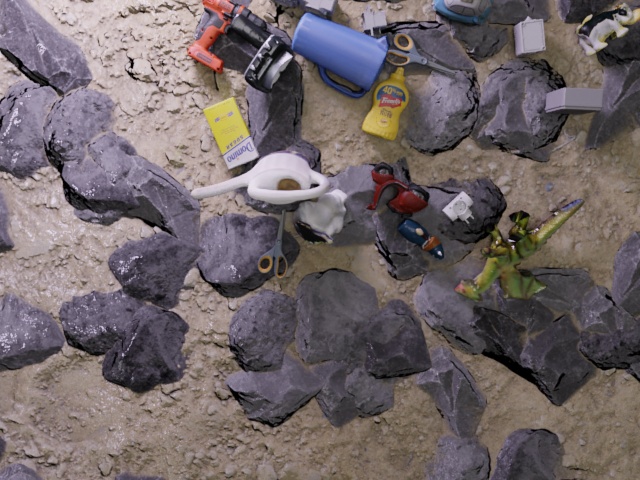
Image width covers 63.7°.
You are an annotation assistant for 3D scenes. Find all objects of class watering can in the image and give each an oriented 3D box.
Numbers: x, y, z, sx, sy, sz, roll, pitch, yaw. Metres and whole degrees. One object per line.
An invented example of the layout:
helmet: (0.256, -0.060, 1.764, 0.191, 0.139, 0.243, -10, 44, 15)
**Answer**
watering can: (-0.146, -0.158, 1.350, 0.348, 0.229, 0.102, 0, 118, 0)

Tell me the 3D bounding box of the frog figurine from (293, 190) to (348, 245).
frog figurine: (0.004, -0.072, 1.435, 0.137, 0.120, 0.162, 23, 62, 5)

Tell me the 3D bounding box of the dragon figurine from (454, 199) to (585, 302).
dragon figurine: (0.573, 0.057, 1.456, 0.410, 0.124, 0.239, -21, 115, 5)
